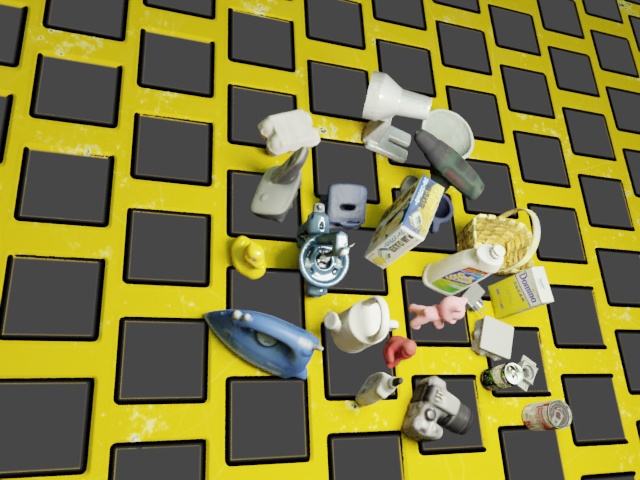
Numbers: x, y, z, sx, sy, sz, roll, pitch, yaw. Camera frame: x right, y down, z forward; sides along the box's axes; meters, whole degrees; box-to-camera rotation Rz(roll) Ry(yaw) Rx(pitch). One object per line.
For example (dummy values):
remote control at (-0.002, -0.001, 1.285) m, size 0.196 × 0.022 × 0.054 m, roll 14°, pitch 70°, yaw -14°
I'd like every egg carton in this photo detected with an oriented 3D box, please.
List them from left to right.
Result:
egg carton at (-0.078, -0.272, 1.454) m, size 0.151 × 0.069 × 0.107 m, roll -20°, pitch 78°, yaw -26°

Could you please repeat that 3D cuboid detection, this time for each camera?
camera at (0.279, 0.400, 1.305) m, size 0.137 × 0.100 × 0.143 m, roll 32°, pitch 62°, yaw -6°

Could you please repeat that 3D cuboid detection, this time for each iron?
iron at (-0.117, 0.198, 1.210) m, size 0.258 × 0.141 × 0.119 m, roll 26°, pitch 63°, yaw -10°

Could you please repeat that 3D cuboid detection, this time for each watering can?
watering can at (0.095, 0.187, 1.266) m, size 0.173 × 0.193 × 0.101 m, roll -18°, pitch 76°, yaw -26°

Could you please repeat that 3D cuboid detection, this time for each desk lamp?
desk lamp at (0.185, -0.326, 1.494) m, size 0.203 × 0.213 × 0.118 m, roll 21°, pitch 63°, yaw -12°

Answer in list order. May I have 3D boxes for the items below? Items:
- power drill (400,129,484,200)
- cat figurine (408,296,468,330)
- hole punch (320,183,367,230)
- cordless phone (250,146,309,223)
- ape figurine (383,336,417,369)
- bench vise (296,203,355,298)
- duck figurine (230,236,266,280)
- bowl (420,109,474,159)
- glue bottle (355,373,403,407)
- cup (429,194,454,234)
power drill at (0.296, -0.167, 1.477) m, size 0.230 × 0.208 × 0.076 m, roll 33°, pitch 62°, yaw -6°
cat figurine at (0.295, 0.173, 1.392) m, size 0.128 × 0.117 × 0.067 m, roll 0°, pitch 69°, yaw -21°
hole punch at (0.064, -0.081, 1.420) m, size 0.109 × 0.091 × 0.101 m, roll 1°, pitch 69°, yaw -20°
cordless phone at (-0.086, -0.133, 1.329) m, size 0.094 × 0.184 × 0.147 m, roll 22°, pitch 63°, yaw -11°
ape figurine at (0.193, 0.257, 1.334) m, size 0.078 × 0.092 × 0.076 m, roll 10°, pitch 66°, yaw -17°
bench vise at (0.001, 0.007, 1.287) m, size 0.122 × 0.219 × 0.207 m, roll -16°, pitch 76°, yaw -25°
duck figurine at (-0.155, 0.031, 1.293) m, size 0.078 × 0.086 × 0.104 m, roll -27°, pitch 81°, yaw -28°
bowl at (0.345, -0.282, 1.618) m, size 0.168 × 0.074 × 0.167 m, roll 8°, pitch 67°, yaw -18°
glue bottle at (0.137, 0.318, 1.242) m, size 0.037 × 0.173 × 0.078 m, roll 42°, pitch 61°, yaw 0°
cup at (0.287, -0.059, 1.495) m, size 0.092 × 0.094 × 0.118 m, roll 15°, pitch 65°, yaw -15°
